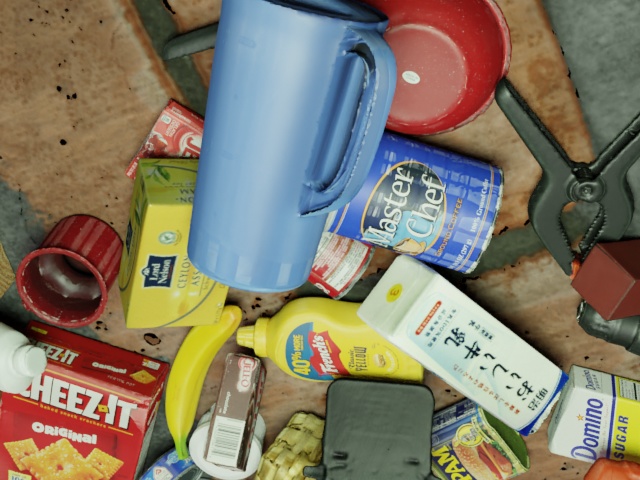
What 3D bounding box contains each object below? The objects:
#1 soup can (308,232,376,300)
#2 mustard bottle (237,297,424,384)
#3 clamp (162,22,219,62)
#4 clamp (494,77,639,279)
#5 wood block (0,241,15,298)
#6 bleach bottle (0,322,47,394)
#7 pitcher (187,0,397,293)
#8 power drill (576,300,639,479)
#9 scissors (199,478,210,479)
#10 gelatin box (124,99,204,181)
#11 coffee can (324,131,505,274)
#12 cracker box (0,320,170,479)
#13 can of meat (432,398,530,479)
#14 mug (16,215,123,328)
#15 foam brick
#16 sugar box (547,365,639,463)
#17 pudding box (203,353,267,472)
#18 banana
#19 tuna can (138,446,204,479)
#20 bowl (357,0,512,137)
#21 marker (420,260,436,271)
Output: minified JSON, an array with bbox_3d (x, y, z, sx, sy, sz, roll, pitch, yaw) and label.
[{"bbox_3d":[-0.007,0.001,1.020,0.102,0.068,0.069,35,121,-11],"label":"soup can"},{"bbox_3d":[0.010,0.102,1.084,0.192,0.058,0.096,3,129,10],"label":"mustard bottle"},{"bbox_3d":[-0.045,-0.172,0.937,0.172,0.039,0.120,-36,110,27],"label":"clamp"},{"bbox_3d":[0.246,-0.057,0.954,0.164,0.036,0.210,-5,123,10],"label":"clamp"},{"bbox_3d":[-0.440,0.039,1.112,0.206,0.090,0.090,-8,118,16],"label":"wood block"},{"bbox_3d":[-0.378,0.134,1.125,0.251,0.068,0.102,-4,112,36],"label":"bleach bottle"},{"bbox_3d":[-0.029,-0.080,0.862,0.145,0.149,0.243,13,110,-2],"label":"pitcher"},{"bbox_3d":[0.315,0.158,1.018,0.184,0.057,0.188,17,94,5],"label":"power drill"},{"bbox_3d":[-0.076,0.338,1.271,0.201,0.016,0.096,22,124,-4],"label":"scissors"},{"bbox_3d":[-0.133,-0.079,1.016,0.073,0.030,0.089,32,123,-11],"label":"gelatin box"},{"bbox_3d":[0.080,-0.038,0.952,0.140,0.102,0.103,17,123,-5],"label":"coffee can"},{"bbox_3d":[-0.274,0.213,1.198,0.164,0.072,0.214,18,122,0],"label":"cracker box"},{"bbox_3d":[0.161,0.217,1.128,0.084,0.057,0.102,-30,111,23],"label":"can of meat"},{"bbox_3d":[-0.255,0.033,1.078,0.117,0.081,0.093,-34,110,26],"label":"mug"},{"bbox_3d":[0.279,0.036,0.973,0.078,0.053,0.051,-4,133,-39],"label":"foam brick"},{"bbox_3d":[0.330,0.194,1.086,0.176,0.048,0.093,12,122,2],"label":"sugar box"},{"bbox_3d":[-0.085,0.179,1.101,0.039,0.113,0.090,12,166,7],"label":"pudding box"},{"bbox_3d":[-0.127,0.137,1.131,0.070,0.037,0.198,41,122,36],"label":"banana"},{"bbox_3d":[-0.172,0.272,1.206,0.034,0.085,0.086,43,123,17],"label":"tuna can"},{"bbox_3d":[0.082,-0.151,0.917,0.162,0.055,0.162,5,122,8],"label":"bowl"},{"bbox_3d":[0.100,0.027,1.043,0.020,0.020,0.121,-29,112,25],"label":"marker"}]
